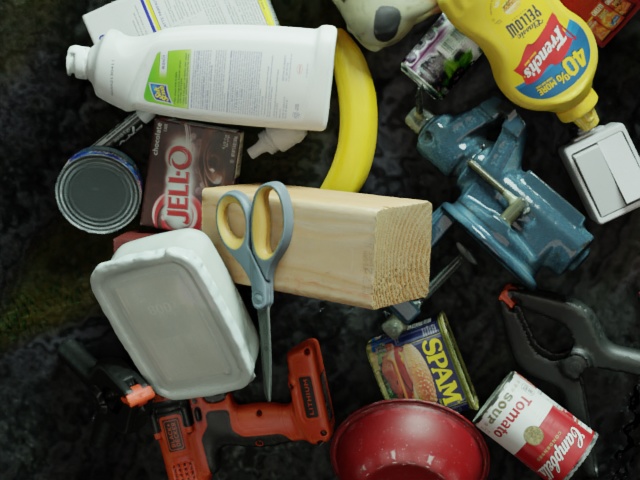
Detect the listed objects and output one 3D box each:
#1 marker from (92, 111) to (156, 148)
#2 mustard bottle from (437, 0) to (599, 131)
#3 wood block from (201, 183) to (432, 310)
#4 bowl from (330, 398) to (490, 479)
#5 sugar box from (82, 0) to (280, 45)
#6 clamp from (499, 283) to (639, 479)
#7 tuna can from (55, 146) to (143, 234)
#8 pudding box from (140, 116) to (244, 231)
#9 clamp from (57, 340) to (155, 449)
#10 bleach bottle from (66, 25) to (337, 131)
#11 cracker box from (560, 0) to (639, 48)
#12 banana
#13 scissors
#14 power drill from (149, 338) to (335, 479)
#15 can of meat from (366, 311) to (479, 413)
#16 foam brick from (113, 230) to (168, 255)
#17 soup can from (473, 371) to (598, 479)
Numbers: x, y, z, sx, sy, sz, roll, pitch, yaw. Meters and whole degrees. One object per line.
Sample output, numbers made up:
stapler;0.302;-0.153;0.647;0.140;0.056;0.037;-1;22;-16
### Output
marker;-0.197;-0.114;1.090;0.121;0.020;0.020;-37;92;9
mustard bottle;0.198;-0.177;0.981;0.096;0.058;0.191;-39;109;4
wood block;-0.006;0.001;0.999;0.206;0.090;0.090;9;102;38
bowl;0.087;0.234;1.054;0.162;0.055;0.162;4;123;6
sugar box;-0.136;-0.213;1.059;0.176;0.048;0.093;-20;97;11
clamp;0.266;0.116;1.054;0.165;0.036;0.210;-41;89;23
tuna can;-0.222;-0.052;1.081;0.086;0.034;0.086;-1;114;-2
pudding box;-0.128;-0.062;1.079;0.090;0.039;0.113;10;98;4
clamp;-0.216;0.146;1.070;0.039;0.172;0.120;-30;91;-35
bleach bottle;-0.113;-0.165;1.013;0.251;0.068;0.102;7;108;1
cracker box;0.226;-0.301;0.957;0.213;0.072;0.164;37;144;1
banana;0.023;-0.107;1.059;0.069;0.037;0.198;13;98;3
scissors;-0.066;0.041;0.983;0.096;0.016;0.202;20;108;37
power drill;-0.087;0.155;1.095;0.188;0.057;0.184;-12;95;9
can of meat;0.102;0.133;1.072;0.084;0.057;0.102;-21;95;10
foam brick;-0.174;0.020;1.075;0.051;0.078;0.053;2;97;4
soup can;0.209;0.184;1.041;0.102;0.068;0.068;38;99;10
